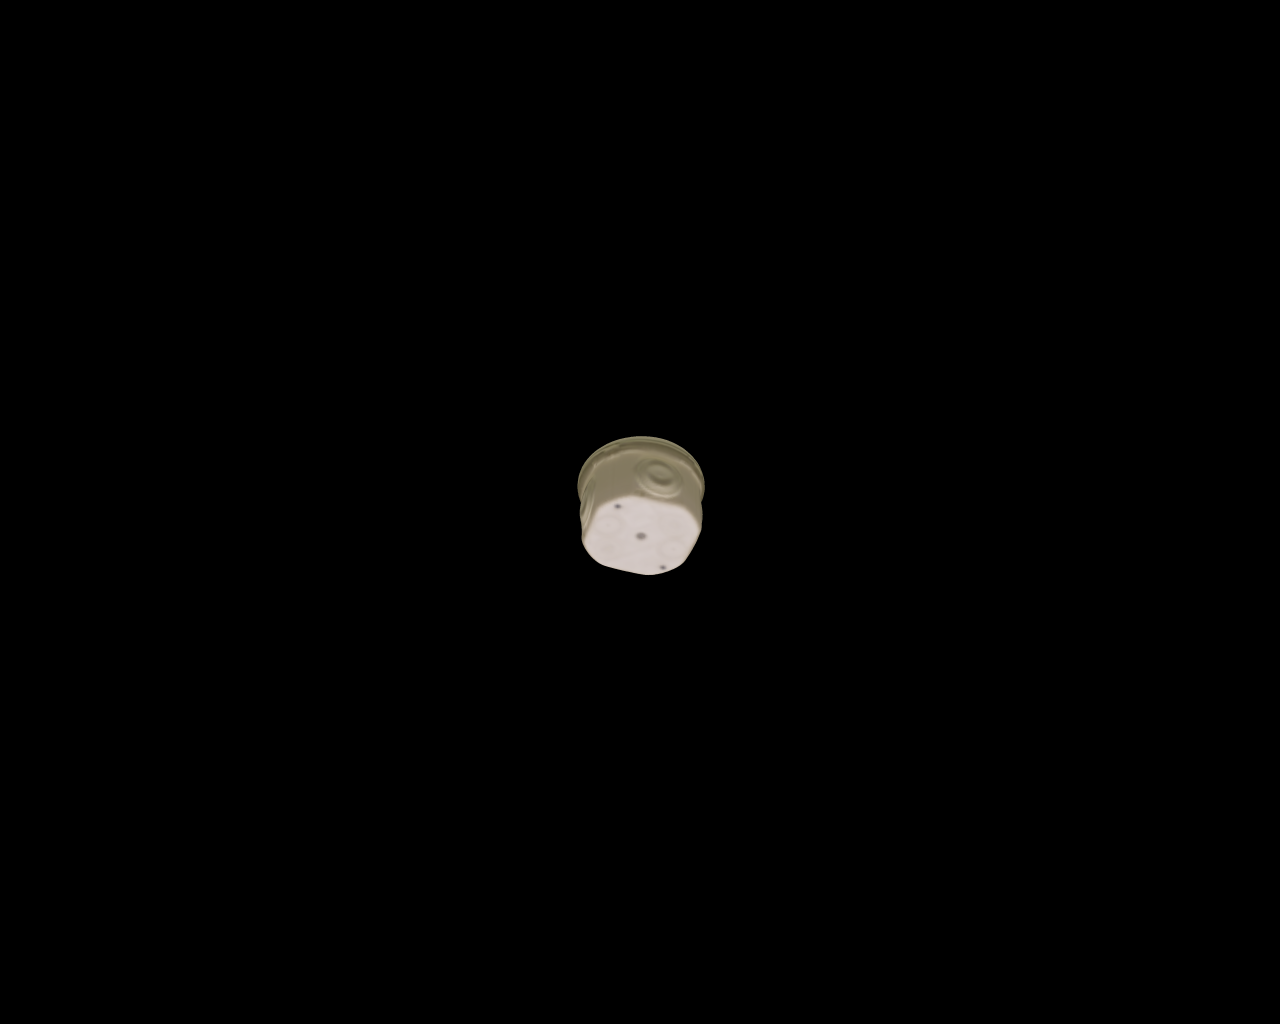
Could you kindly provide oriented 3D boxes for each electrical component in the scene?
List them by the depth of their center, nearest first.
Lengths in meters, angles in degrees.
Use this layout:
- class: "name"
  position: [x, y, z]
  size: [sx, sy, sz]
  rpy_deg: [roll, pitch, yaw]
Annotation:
- class: "electrical component"
  position: [0.001, -0.003, 0.650]
  size: [0.080, 0.080, 0.051]
  rpy_deg: [0, 44, 0]
